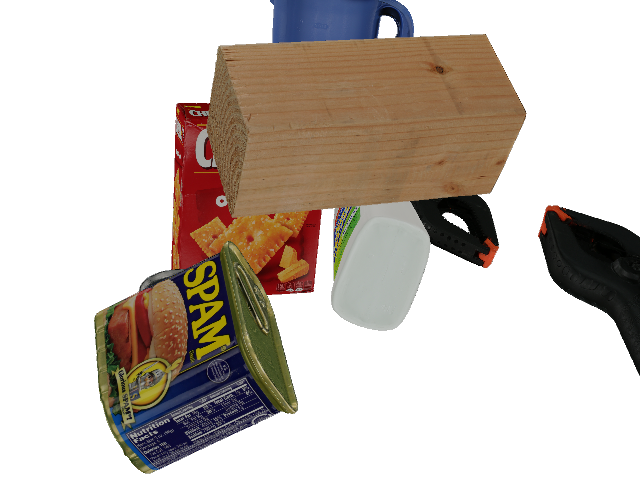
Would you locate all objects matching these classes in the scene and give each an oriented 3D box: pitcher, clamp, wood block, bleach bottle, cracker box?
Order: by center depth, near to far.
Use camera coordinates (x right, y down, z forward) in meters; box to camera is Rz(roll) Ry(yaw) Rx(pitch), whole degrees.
[{"bbox_3d":[0.223,0.031,0.732,0.120,0.039,0.172,-7,43,-30],"label":"clamp"},{"bbox_3d":[0.030,-0.086,0.779,0.205,0.091,0.090,-6,-36,-18],"label":"wood block"},{"bbox_3d":[0.043,-0.011,0.992,0.068,0.103,0.251,18,16,-9],"label":"bleach bottle"},{"bbox_3d":[-0.082,-0.043,1.205,0.164,0.214,0.072,-1,23,-17],"label":"cracker box"},{"bbox_3d":[0.118,-0.047,1.208,0.164,0.210,0.036,-15,-38,-27],"label":"clamp"},{"bbox_3d":[0.010,-0.194,1.288,0.144,0.243,0.149,-8,29,-26],"label":"pitcher"}]

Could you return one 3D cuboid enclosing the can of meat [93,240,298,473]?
[{"bbox_3d":[-0.067,0.060,0.552,0.084,0.057,0.102,-26,39,6],"label":"can of meat"}]

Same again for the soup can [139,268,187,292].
[{"bbox_3d":[-0.110,0.083,0.850,0.068,0.102,0.068,3,28,-2],"label":"soup can"}]
